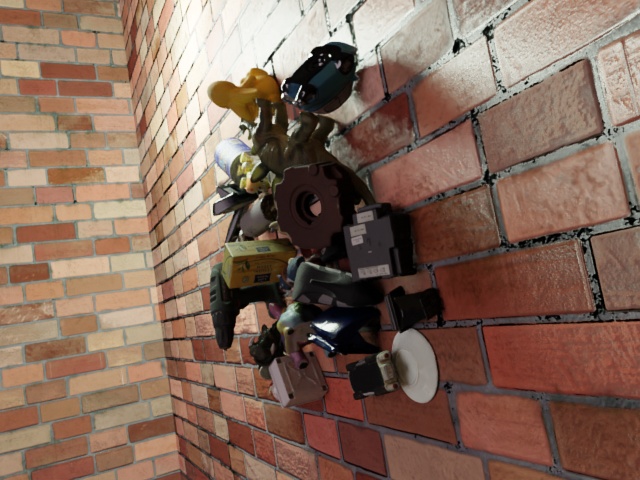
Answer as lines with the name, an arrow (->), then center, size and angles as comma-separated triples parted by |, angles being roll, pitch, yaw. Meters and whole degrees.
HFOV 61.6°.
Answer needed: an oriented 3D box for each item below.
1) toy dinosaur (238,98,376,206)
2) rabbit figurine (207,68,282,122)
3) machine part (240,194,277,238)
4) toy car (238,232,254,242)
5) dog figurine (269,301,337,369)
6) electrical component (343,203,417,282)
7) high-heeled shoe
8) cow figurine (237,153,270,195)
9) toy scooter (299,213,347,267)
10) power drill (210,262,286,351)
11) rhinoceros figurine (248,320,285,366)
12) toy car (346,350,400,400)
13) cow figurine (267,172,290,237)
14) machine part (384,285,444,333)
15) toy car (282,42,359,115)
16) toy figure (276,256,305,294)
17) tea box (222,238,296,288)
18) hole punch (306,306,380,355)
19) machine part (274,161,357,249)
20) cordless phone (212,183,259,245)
toy dinosaur -> -0.037, -0.169, 1.118 | 0.472, 0.105, 0.198 | 30, 113, 40
rabbit figurine -> -0.191, -0.349, 1.334 | 0.162, 0.173, 0.121 | 59, 140, 46
machine part -> -0.151, -0.061, 1.413 | 0.243, 0.079, 0.079 | -28, 71, 59
toy car -> -0.197, 0.049, 1.553 | 0.202, 0.053, 0.089 | 64, 143, 35
dog figurine -> -0.056, 0.180, 1.237 | 0.219, 0.108, 0.191 | 52, 164, 52
electrical component -> 0.103, 0.004, 0.944 | 0.115, 0.058, 0.134 | -10, 87, 44
high-heeled shoe -> 0.028, 0.100, 1.102 | 0.249, 0.145, 0.086 | 165, 119, -77
cow figurine -> -0.153, -0.159, 1.354 | 0.167, 0.098, 0.068 | -115, 38, -56
toy scooter -> -0.002, -0.003, 1.152 | 0.184, 0.075, 0.135 | 129, 128, -59
power drill -> -0.192, 0.170, 1.392 | 0.086, 0.207, 0.232 | -40, 57, 45
rhinoceros figurine -> -0.117, 0.256, 1.335 | 0.073, 0.190, 0.112 | 22, 107, 13
toy car -> 0.099, 0.256, 1.014 | 0.201, 0.056, 0.073 | 129, 129, -65
cow figurine -> -0.076, -0.093, 1.263 | 0.127, 0.085, 0.195 | -34, 68, 52
machine part -> 0.154, 0.116, 0.919 | 0.139, 0.039, 0.084 | 154, 113, -62
toy car -> 0.011, -0.296, 1.030 | 0.109, 0.161, 0.102 | 33, 168, 46
toy figure -> -0.059, 0.084, 1.294 | 0.154, 0.058, 0.064 | 133, 131, -61
tea box -> -0.153, 0.056, 1.342 | 0.068, 0.169, 0.098 | 49, 138, 46
hole punch -> 0.048, 0.171, 1.056 | 0.142, 0.116, 0.092 | 17, 102, 60
machine part -> -0.012, -0.065, 1.025 | 0.180, 0.056, 0.179 | 11, 108, 36
cordless phone -> -0.251, -0.058, 1.496 | 0.089, 0.146, 0.184 | 24, 107, 12
